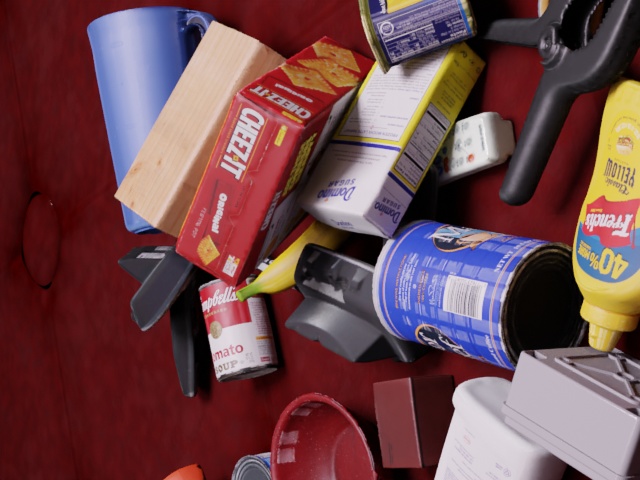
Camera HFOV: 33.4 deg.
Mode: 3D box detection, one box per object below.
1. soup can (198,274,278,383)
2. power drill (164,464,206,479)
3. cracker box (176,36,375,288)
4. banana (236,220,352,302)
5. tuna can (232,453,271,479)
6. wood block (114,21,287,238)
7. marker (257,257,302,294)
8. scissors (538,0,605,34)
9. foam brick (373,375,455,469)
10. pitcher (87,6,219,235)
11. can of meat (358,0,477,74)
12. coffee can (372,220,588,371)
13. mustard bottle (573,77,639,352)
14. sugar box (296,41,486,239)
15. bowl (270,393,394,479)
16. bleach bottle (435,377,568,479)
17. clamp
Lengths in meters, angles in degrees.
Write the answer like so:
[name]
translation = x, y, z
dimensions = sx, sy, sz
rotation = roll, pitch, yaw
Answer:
[soup can]
translation = -0.086, 0.094, 1.135
dimensions = 0.069, 0.068, 0.102
rotation = -28, 70, 48
[power drill]
translation = -0.107, 0.326, 1.133
dimensions = 0.188, 0.057, 0.184
rotation = 44, 148, 47
[cracker box]
translation = -0.034, -0.077, 0.952
dimensions = 0.072, 0.213, 0.164
rotation = 29, 119, 8
[banana]
translation = -0.001, -0.001, 1.026
dimensions = 0.037, 0.069, 0.198
rotation = 48, 121, 7
[tuna can]
translation = -0.057, 0.269, 1.130
dimensions = 0.086, 0.033, 0.086
rotation = 2, 93, 51
[wood block]
translation = -0.106, -0.103, 1.079
dimensions = 0.090, 0.090, 0.206
rotation = 33, 94, 46
[marker]
translation = -0.040, 0.035, 1.113
dimensions = 0.121, 0.020, 0.020
rotation = 26, 111, 48
[scissors]
translation = 0.204, -0.240, 0.800
dimensions = 0.096, 0.016, 0.202
rotation = 1, 91, 52
[foam brick]
translation = 0.085, 0.158, 0.934
dimensions = 0.053, 0.051, 0.078
rotation = -16, 79, 52
[pitcher]
translation = -0.172, -0.134, 1.196
dimensions = 0.149, 0.145, 0.243
rotation = 150, 111, -81
[can of meat]
translation = 0.079, -0.194, 0.879
dimensions = 0.084, 0.057, 0.102
rotation = -19, 40, 13
[coffee can]
translation = 0.125, 0.043, 0.839
dimensions = 0.141, 0.102, 0.103
rotation = 12, 100, 51
[mustard bottle]
translation = 0.221, -0.012, 0.749
dimensions = 0.096, 0.058, 0.192
rotation = -139, 56, -61
[sugar box]
translation = 0.060, -0.090, 0.900
dimensions = 0.093, 0.048, 0.176
rotation = 14, 73, 52
[bowl]
translation = 0.020, 0.224, 1.014
dimensions = 0.162, 0.055, 0.162
rotation = 2, 93, 51
[bleach bottle]
translation = 0.123, 0.244, 0.882
dimensions = 0.103, 0.067, 0.251
rotation = 41, 124, 44
[clamp]
translation = 0.175, -0.145, 0.780
dimensions = 0.210, 0.036, 0.164
rotation = 126, 142, -51
